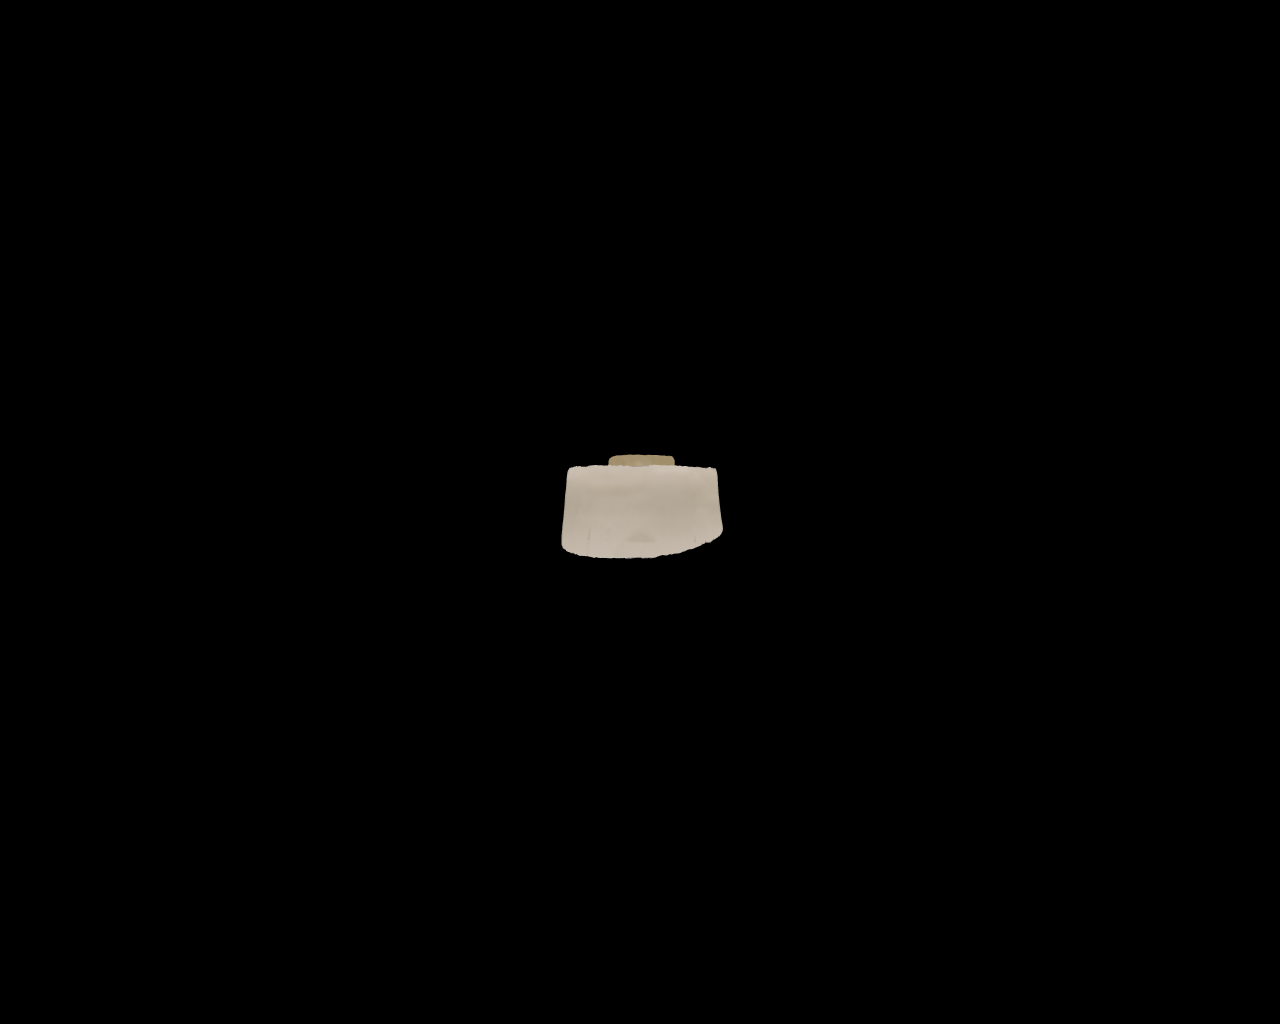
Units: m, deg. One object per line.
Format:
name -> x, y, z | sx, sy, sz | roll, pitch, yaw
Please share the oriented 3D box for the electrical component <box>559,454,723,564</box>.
electrical component -> 0.001, -0.003, 0.650 | 0.099, 0.064, 0.099 | 0, 0, 0
